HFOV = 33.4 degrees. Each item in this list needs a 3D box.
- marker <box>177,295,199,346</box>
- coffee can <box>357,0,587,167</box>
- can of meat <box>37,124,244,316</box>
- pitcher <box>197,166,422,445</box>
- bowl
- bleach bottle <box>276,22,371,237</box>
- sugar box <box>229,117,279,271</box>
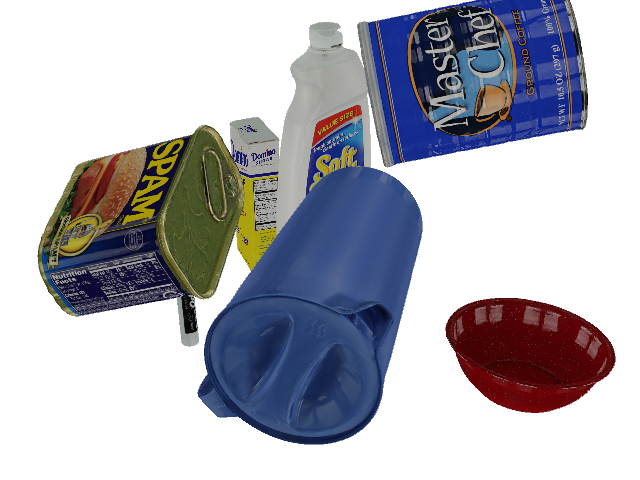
[{"bbox_3d":[-0.141,0.053,1.107,0.020,0.121,0.020,-3,23,1],"label":"marker"},{"bbox_3d":[0.104,-0.114,0.741,0.140,0.103,0.102,-11,-1,6],"label":"coffee can"},{"bbox_3d":[-0.098,-0.010,0.584,0.084,0.057,0.102,-11,39,22],"label":"can of meat"},{"bbox_3d":[0.000,0.043,0.858,0.149,0.145,0.242,11,32,11],"label":"pitcher"},{"bbox_3d":[0.198,0.118,1.031,0.162,0.055,0.162,4,27,-2],"label":"bowl"},{"bbox_3d":[-0.001,-0.086,1.046,0.102,0.251,0.068,-12,29,-19],"label":"bleach bottle"},{"bbox_3d":[-0.079,-0.054,1.313,0.048,0.176,0.093,-12,26,-15],"label":"sugar box"}]
